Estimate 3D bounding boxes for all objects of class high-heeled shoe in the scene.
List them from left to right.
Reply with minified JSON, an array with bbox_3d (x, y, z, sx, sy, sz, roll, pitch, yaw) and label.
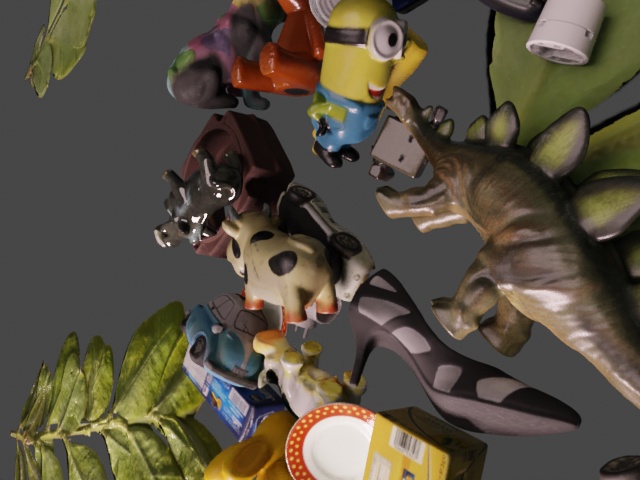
[{"bbox_3d":[0.134,0.102,0.542,0.249,0.086,0.145,6,-124,31],"label":"high-heeled shoe"}]

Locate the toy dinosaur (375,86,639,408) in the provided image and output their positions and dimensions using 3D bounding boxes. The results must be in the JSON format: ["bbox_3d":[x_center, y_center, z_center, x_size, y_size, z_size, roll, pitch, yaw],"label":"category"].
[{"bbox_3d":[0.188,0.010,0.449,0.198,0.105,0.472,-47,-124,29],"label":"toy dinosaur"}]

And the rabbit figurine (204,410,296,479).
[{"bbox_3d":[-0.058,0.296,0.665,0.122,0.162,0.173,-44,-145,50],"label":"rabbit figurine"}]

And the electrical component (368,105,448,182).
[{"bbox_3d":[0.096,-0.113,0.619,0.078,0.045,0.102,24,-73,19],"label":"electrical component"}]

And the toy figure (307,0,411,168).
[{"bbox_3d":[0.034,-0.173,0.591,0.089,0.082,0.180,23,-58,3],"label":"toy figure"}]

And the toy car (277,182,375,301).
[{"bbox_3d":[-0.001,-0.002,0.701,0.202,0.056,0.073,50,-53,42],"label":"toy car"}]

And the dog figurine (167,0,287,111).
[{"bbox_3d":[-0.136,-0.318,0.821,0.109,0.191,0.219,44,-48,50],"label":"dog figurine"}]

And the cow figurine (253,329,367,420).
[{"bbox_3d":[-0.024,0.182,0.680,0.168,0.068,0.098,27,-63,40],"label":"cow figurine"}]

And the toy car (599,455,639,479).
[{"bbox_3d":[0.199,0.239,0.435,0.202,0.053,0.089,-36,-111,35],"label":"toy car"}]

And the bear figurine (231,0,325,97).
[{"bbox_3d":[-0.040,-0.304,0.740,0.120,0.132,0.195,8,-84,51],"label":"bear figurine"}]

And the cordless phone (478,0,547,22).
[{"bbox_3d":[0.184,-0.315,0.537,0.146,0.088,0.184,-61,-146,24],"label":"cordless phone"}]

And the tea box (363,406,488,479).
[{"bbox_3d":[0.095,0.266,0.536,0.098,0.068,0.169,17,-82,49],"label":"tea box"}]

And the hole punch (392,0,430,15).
[{"bbox_3d":[0.106,-0.340,0.611,0.116,0.092,0.142,-13,-109,43],"label":"hole punch"}]

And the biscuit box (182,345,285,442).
[{"bbox_3d":[-0.135,0.218,0.810,0.203,0.063,0.059,30,-74,46],"label":"biscuit box"}]

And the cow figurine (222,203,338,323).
[{"bbox_3d":[-0.060,0.021,0.662,0.195,0.085,0.127,9,-78,55],"label":"cow figurine"}]

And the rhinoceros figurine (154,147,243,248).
[{"bbox_3d":[-0.174,-0.053,0.771,0.190,0.073,0.112,-33,-108,39],"label":"rhinoceros figurine"}]

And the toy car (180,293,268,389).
[{"bbox_3d":[-0.125,0.130,0.763,0.103,0.109,0.162,-51,-147,1],"label":"toy car"}]

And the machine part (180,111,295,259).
[{"bbox_3d":[-0.142,-0.084,0.850,0.201,0.087,0.202,-50,-131,32],"label":"machine part"}]
